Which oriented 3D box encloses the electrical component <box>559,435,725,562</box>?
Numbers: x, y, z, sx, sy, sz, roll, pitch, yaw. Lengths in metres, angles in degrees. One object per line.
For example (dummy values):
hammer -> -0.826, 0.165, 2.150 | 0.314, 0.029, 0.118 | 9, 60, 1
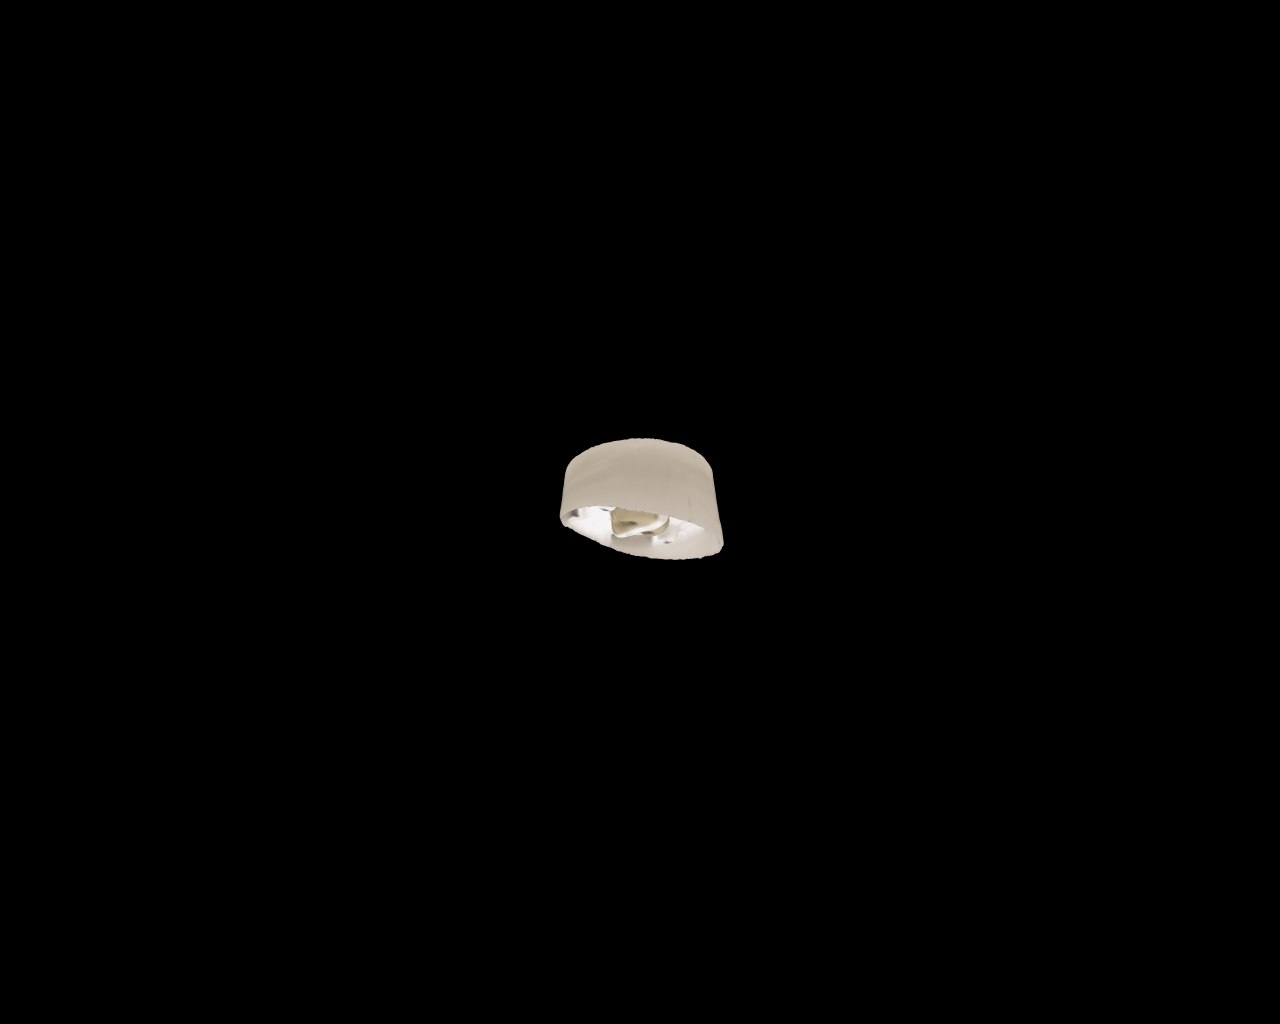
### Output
electrical component -> 0.001, -0.003, 0.650 | 0.099, 0.064, 0.099 | 0, -26, 0
